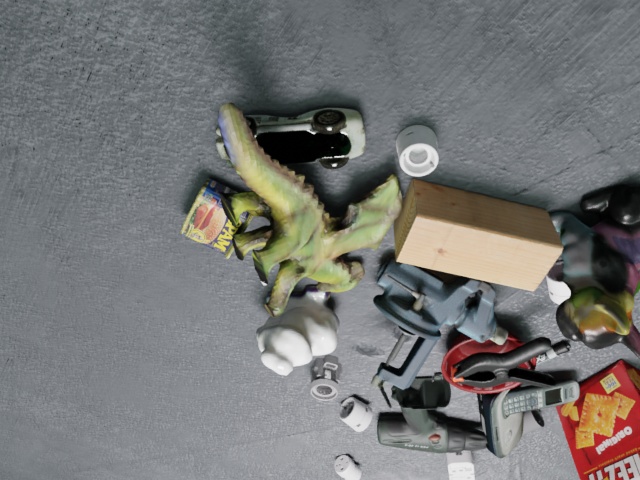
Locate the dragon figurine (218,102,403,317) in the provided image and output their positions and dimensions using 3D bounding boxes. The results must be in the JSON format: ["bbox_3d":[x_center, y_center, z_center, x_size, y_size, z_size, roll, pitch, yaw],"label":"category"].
[{"bbox_3d":[0.002,-0.036,0.706,0.244,0.124,0.400,-21,142,-18],"label":"dragon figurine"}]

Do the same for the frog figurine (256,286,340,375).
[{"bbox_3d":[-0.038,0.164,0.847,0.137,0.163,0.120,7,130,-1],"label":"frog figurine"}]
